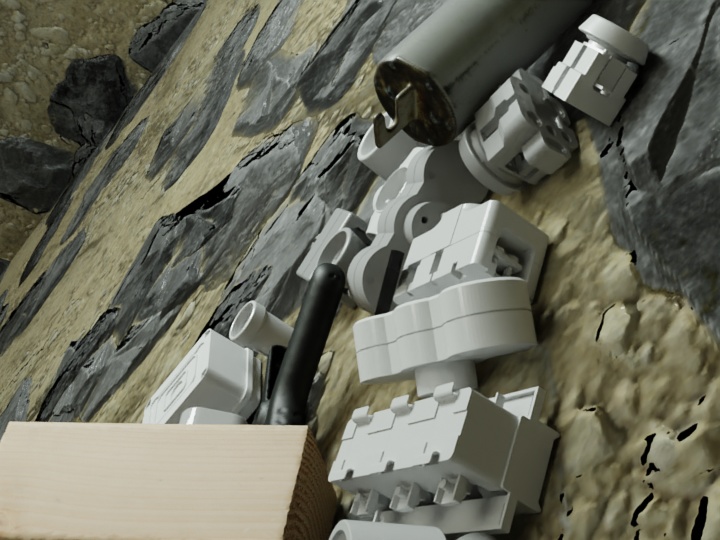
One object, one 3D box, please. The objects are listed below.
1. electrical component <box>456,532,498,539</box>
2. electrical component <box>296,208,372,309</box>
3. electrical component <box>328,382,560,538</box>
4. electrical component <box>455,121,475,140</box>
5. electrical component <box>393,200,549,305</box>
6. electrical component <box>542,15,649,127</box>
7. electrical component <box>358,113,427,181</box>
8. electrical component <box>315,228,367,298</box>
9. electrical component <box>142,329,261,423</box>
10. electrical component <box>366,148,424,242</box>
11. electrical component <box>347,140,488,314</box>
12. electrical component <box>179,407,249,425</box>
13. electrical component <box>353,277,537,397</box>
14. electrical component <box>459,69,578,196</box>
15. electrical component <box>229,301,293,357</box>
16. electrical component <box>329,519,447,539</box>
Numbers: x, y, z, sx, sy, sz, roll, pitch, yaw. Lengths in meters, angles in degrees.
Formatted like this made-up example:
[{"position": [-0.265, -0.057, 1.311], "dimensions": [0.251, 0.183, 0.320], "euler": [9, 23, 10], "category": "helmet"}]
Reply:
[{"position": [0.061, 0.149, 0.508], "dimensions": [0.040, 0.040, 0.046], "euler": [-57, 15, 2], "category": "electrical component"}, {"position": [-0.018, -0.013, 0.895], "dimensions": [0.065, 0.047, 0.077], "euler": [-58, 21, -2], "category": "electrical component"}, {"position": [0.040, 0.103, 0.585], "dimensions": [0.121, 0.063, 0.078], "euler": [-25, 38, 54], "category": "electrical component"}, {"position": [0.068, -0.131, 0.852], "dimensions": [0.081, 0.064, 0.042], "euler": [-14, 48, 62], "category": "electrical component"}, {"position": [0.071, -0.004, 0.685], "dimensions": [0.089, 0.050, 0.055], "euler": [-27, 37, 53], "category": "electrical component"}, {"position": [0.153, -0.129, 0.691], "dimensions": [0.055, 0.048, 0.066], "euler": [-60, 19, 14], "category": "electrical component"}, {"position": [0.031, -0.102, 0.913], "dimensions": [0.055, 0.047, 0.055], "euler": [-46, 24, 27], "category": "electrical component"}, {"position": [0.000, 0.000, 0.826], "dimensions": [0.045, 0.055, 0.045], "euler": [-45, 24, 27], "category": "electrical component"}, {"position": [-0.142, 0.120, 0.964], "dimensions": [0.113, 0.057, 0.078], "euler": [-49, 22, 21], "category": "electrical component"}, {"position": [0.034, -0.051, 0.839], "dimensions": [0.077, 0.044, 0.079], "euler": [-61, 21, -9], "category": "electrical component"}, {"position": [0.047, -0.029, 0.760], "dimensions": [0.138, 0.052, 0.074], "euler": [-60, 16, -8], "category": "electrical component"}, {"position": [-0.120, 0.160, 0.829], "dimensions": [0.059, 0.054, 0.095], "euler": [-83, 6, -48], "category": "electrical component"}, {"position": [0.050, 0.056, 0.647], "dimensions": [0.138, 0.052, 0.073], "euler": [-23, 71, 51], "category": "electrical component"}, {"position": [0.104, -0.087, 0.719], "dimensions": [0.057, 0.058, 0.078], "euler": [-44, 40, 34], "category": "electrical component"}, {"position": [-0.086, 0.055, 0.948], "dimensions": [0.040, 0.046, 0.040], "euler": [-46, 24, 27], "category": "electrical component"}, {"position": [0.000, 0.174, 0.525], "dimensions": [0.108, 0.060, 0.108], "euler": [-167, 90, -81], "category": "electrical component"}]
